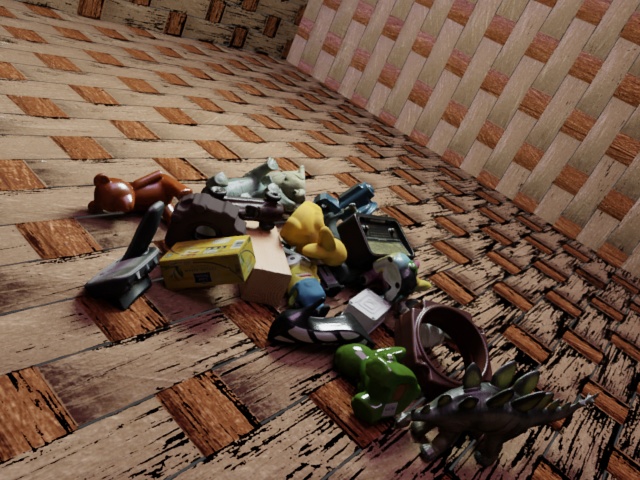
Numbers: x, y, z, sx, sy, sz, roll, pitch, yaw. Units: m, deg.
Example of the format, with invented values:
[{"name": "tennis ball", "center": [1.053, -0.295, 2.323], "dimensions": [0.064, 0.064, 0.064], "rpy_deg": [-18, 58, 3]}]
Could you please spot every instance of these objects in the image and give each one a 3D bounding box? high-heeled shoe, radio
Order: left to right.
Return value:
[{"name": "high-heeled shoe", "center": [0.009, 0.208, 1.129], "dimensions": [0.248, 0.145, 0.086], "rpy_deg": [44, 10, -36]}, {"name": "radio", "center": [0.149, 0.003, 1.418], "dimensions": [0.229, 0.073, 0.131], "rpy_deg": [5, 57, -53]}]

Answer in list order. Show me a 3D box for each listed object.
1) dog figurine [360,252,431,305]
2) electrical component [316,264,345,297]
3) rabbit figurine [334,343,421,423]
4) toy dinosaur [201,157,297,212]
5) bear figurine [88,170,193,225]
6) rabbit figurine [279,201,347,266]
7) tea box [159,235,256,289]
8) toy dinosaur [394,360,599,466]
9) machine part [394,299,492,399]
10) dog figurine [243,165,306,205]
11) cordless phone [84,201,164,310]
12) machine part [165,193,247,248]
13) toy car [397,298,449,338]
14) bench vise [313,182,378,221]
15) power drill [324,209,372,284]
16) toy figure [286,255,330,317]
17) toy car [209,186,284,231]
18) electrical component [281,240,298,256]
[{"name": "dog figurine", "center": [0.219, 0.094, 1.382], "dimensions": [0.219, 0.191, 0.108], "rpy_deg": [-11, 66, -42]}, {"name": "electrical component", "center": [-0.002, 0.086, 1.314], "dimensions": [0.075, 0.047, 0.119], "rpy_deg": [0, 51, -45]}, {"name": "rabbit figurine", "center": [0.107, 0.250, 1.051], "dimensions": [0.159, 0.121, 0.170], "rpy_deg": [-2, 22, -38]}, {"name": "toy dinosaur", "center": [-0.226, -0.111, 1.395], "dimensions": [0.405, 0.192, 0.131], "rpy_deg": [-14, 78, -46]}, {"name": "bear figurine", "center": [-0.413, -0.095, 1.227], "dimensions": [0.132, 0.120, 0.196], "rpy_deg": [41, 30, 22]}, {"name": "rabbit figurine", "center": [-0.003, -0.004, 1.292], "dimensions": [0.173, 0.122, 0.162], "rpy_deg": [42, -1, -4]}, {"name": "tea box", "center": [-0.227, 0.045, 1.097], "dimensions": [0.170, 0.068, 0.098], "rpy_deg": [-6, 22, 13]}, {"name": "toy dinosaur", "center": [0.337, 0.327, 1.016], "dimensions": [0.471, 0.198, 0.105], "rpy_deg": [9, 33, -29]}, {"name": "machine part", "center": [0.267, 0.241, 1.166], "dimensions": [0.201, 0.087, 0.201], "rpy_deg": [17, 49, -17]}, {"name": "dog figurine", "center": [-0.138, -0.155, 1.580], "dimensions": [0.191, 0.121, 0.172], "rpy_deg": [-3, 9, -4]}, {"name": "cordless phone", "center": [-0.343, 0.021, 0.988], "dimensions": [0.089, 0.184, 0.146], "rpy_deg": [31, 25, -1]}, {"name": "machine part", "center": [-0.248, -0.013, 1.166], "dimensions": [0.179, 0.179, 0.056], "rpy_deg": [20, 29, -13]}, {"name": "toy car", "center": [0.291, 0.205, 1.375], "dimensions": [0.202, 0.056, 0.073], "rpy_deg": [18, 20, -10]}, {"name": "bench vise", "center": [0.091, -0.048, 1.578], "dimensions": [0.240, 0.224, 0.129], "rpy_deg": [53, 0, -17]}, {"name": "power drill", "center": [0.075, 0.023, 1.445], "dimensions": [0.232, 0.086, 0.207], "rpy_deg": [-18, 81, -56]}, {"name": "toy figure", "center": [-0.042, 0.110, 1.223], "dimensions": [0.082, 0.089, 0.180], "rpy_deg": [19, 32, -43]}, {"name": "toy car", "center": [-0.175, -0.069, 1.224], "dimensions": [0.202, 0.089, 0.053], "rpy_deg": [3, 28, -32]}, {"name": "electrical component", "center": [-0.084, 0.039, 1.358], "dimensions": [0.078, 0.045, 0.102], "rpy_deg": [25, 25, 1]}]
